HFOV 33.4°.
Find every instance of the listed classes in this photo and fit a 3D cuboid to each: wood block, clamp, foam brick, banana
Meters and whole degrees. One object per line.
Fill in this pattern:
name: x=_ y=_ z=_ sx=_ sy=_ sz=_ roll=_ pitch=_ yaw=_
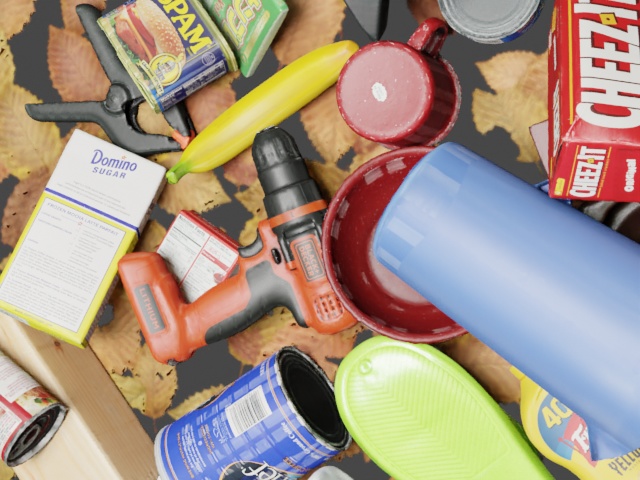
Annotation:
wood block: x=-0.243 y=0.163 z=0.994 sx=0.090 sy=0.090 sz=0.206 roll=-39 pitch=80 yaw=16
clamp: x=-0.183 y=-0.141 z=0.986 sx=0.171 sy=0.039 sz=0.120 roll=23 pitch=104 yaw=10
foam brick: x=0.200 y=-0.074 z=0.833 sx=0.053 sy=0.078 sz=0.051 roll=-21 pitch=87 yaw=19
banana: x=-0.047 y=-0.111 z=0.926 sx=0.198 sy=0.069 sz=0.037 roll=-36 pitch=112 yaw=10

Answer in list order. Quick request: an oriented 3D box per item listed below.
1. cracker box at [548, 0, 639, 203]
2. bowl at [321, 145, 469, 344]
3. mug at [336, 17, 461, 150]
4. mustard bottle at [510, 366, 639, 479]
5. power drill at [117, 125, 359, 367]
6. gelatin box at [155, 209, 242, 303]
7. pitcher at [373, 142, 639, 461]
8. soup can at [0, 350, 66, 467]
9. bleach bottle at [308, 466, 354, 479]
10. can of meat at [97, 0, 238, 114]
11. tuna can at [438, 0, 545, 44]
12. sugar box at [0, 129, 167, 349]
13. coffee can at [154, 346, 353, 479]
cracker box: x=0.271 y=-0.105 z=0.745 sx=0.214 sy=0.072 sz=0.164 roll=4 pitch=54 yaw=6
bowl: x=0.083 y=0.007 z=0.876 sx=0.162 sy=0.055 sz=0.162 roll=-1 pitch=80 yaw=4
mug: x=0.069 y=-0.129 z=0.874 sx=0.093 sy=0.081 sz=0.117 roll=36 pitch=104 yaw=14
mustard bottle: x=0.218 y=0.144 z=0.847 sx=0.096 sy=0.058 sz=0.192 roll=-45 pitch=77 yaw=4
power drill: x=-0.075 y=0.015 z=0.915 sx=0.188 sy=0.057 sz=0.184 roll=-21 pitch=87 yaw=13
gelatin box: x=-0.116 y=0.027 z=0.974 sx=0.073 sy=0.030 sz=0.089 roll=35 pitch=100 yaw=15
pitcher: x=0.168 y=0.025 z=0.768 sx=0.243 sy=0.149 sz=0.145 roll=35 pitch=137 yaw=16
soup can: x=-0.280 y=0.138 z=0.921 sx=0.102 sy=0.068 sz=0.068 roll=37 pitch=104 yaw=14
bleach bottle: x=-0.037 y=0.315 z=0.902 sx=0.103 sy=0.068 sz=0.251 roll=40 pitch=105 yaw=15
can of meat: x=-0.135 y=-0.173 z=0.941 sx=0.084 sy=0.057 sz=0.102 roll=-33 pitch=79 yaw=-5
tuna can: x=0.141 y=-0.204 z=0.871 sx=0.086 sy=0.033 sz=0.086 roll=1 pitch=93 yaw=19
sugar box: x=-0.215 y=-0.002 z=0.958 sx=0.093 sy=0.048 sz=0.176 roll=25 pitch=73 yaw=0
coffee can: x=-0.058 y=0.171 z=0.923 sx=0.140 sy=0.102 sz=0.103 roll=-36 pitch=81 yaw=17
